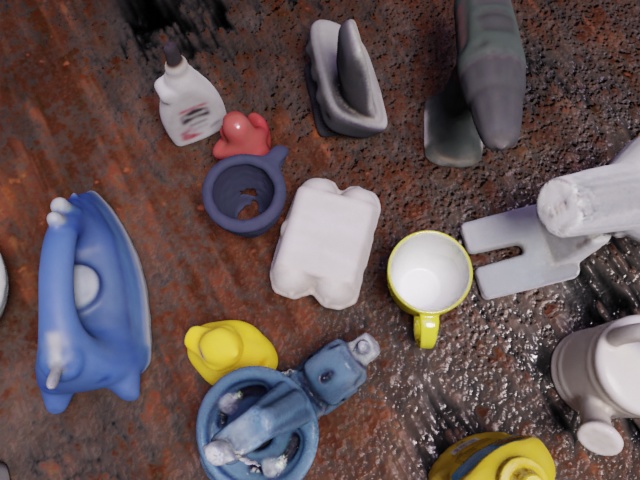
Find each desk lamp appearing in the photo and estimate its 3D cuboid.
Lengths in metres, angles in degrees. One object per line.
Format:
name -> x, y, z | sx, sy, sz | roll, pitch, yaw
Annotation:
desk lamp -> 0.280, -0.021, 0.598 | 0.203, 0.213, 0.118 | -15, 73, -6

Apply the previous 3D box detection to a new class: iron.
iron -> -0.257, 0.044, 0.603 | 0.118, 0.141, 0.258 | -10, 73, -4

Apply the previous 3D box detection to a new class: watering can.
watering can -> 0.311, 0.131, 0.562 | 0.101, 0.194, 0.173 | 18, 73, 5

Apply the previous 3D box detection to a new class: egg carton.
egg carton -> 0.006, 0.002, 0.660 | 0.107, 0.069, 0.150 | 14, 73, 3

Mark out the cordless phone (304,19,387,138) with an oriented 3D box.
cordless phone -> 0.032, -0.214, 0.667 | 0.094, 0.185, 0.147 | -15, 74, -5

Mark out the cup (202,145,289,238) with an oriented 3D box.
cup -> -0.075, -0.050, 0.661 | 0.091, 0.095, 0.118 | 35, 75, 9

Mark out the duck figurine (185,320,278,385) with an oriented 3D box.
duck figurine -> -0.097, 0.120, 0.612 | 0.104, 0.086, 0.077 | 20, 73, 5

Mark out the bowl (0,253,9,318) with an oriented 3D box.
bowl -> -0.416, 0.062, 0.628 | 0.167, 0.075, 0.167 | 0, 73, -1

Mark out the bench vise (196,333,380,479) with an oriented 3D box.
bench vise -> -0.039, 0.148, 0.535 | 0.121, 0.220, 0.207 | 34, 75, 9

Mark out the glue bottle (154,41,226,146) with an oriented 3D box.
glue bottle -> -0.154, -0.169, 0.655 | 0.078, 0.173, 0.037 | -29, 75, -10

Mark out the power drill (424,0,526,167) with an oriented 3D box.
power drill -> 0.172, -0.166, 0.643 | 0.075, 0.208, 0.229 | 2, 73, 0

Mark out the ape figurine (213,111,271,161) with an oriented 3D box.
ape figurine -> -0.094, -0.122, 0.684 | 0.078, 0.092, 0.076 | -25, 75, -8

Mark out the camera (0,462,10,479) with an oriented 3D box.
camera -> -0.366, 0.304, 0.541 | 0.137, 0.101, 0.143 | -21, 74, -7
